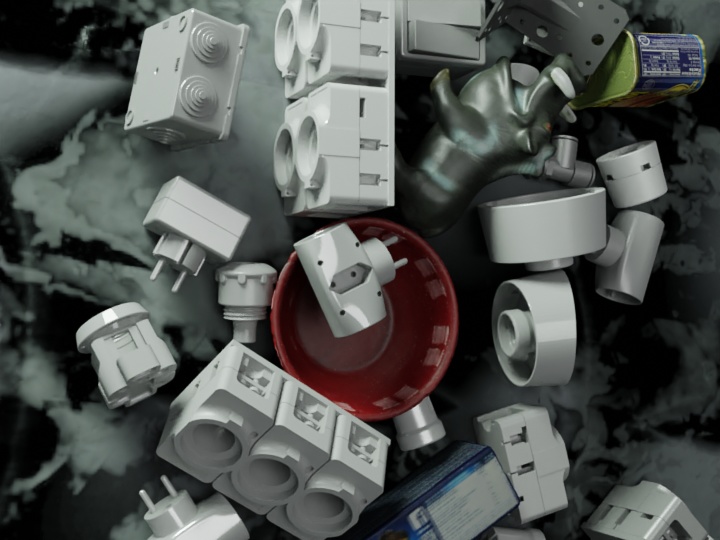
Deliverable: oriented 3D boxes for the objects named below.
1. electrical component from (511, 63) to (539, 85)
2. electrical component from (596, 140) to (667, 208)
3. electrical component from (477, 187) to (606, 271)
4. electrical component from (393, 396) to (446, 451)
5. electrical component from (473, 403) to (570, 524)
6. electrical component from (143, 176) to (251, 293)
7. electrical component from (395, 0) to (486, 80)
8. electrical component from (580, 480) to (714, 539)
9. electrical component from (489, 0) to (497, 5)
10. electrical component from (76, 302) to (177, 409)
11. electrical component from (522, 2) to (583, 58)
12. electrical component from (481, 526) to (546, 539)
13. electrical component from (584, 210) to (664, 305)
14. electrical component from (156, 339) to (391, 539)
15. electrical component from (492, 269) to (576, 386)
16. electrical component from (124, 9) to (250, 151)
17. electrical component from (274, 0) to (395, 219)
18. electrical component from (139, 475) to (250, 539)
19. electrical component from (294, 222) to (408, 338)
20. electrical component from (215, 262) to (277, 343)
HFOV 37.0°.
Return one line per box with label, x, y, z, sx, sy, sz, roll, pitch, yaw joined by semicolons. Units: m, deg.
electrical component;0.136;-0.148;0.945;0.044;0.044;0.065;15;77;-21
electrical component;0.250;-0.087;0.982;0.055;0.055;0.047;-24;100;-22
electrical component;0.157;-0.032;0.913;0.108;0.108;0.060;-12;98;-23
electrical component;0.045;0.121;0.892;0.040;0.040;0.046;-20;89;-23
electrical component;0.141;0.163;0.923;0.056;0.050;0.089;-14;93;-22
electrical component;-0.133;-0.021;0.820;0.066;0.047;0.076;30;76;-19
electrical component;0.054;-0.200;0.902;0.096;0.061;0.061;1;87;-23
electrical component;0.283;0.263;0.956;0.061;0.089;0.150;-45;104;-19
electrical component;0.116;-0.267;0.921;0.077;0.079;0.044;32;76;-18
electrical component;-0.172;0.061;0.788;0.058;0.078;0.057;-25;76;-21
electrical component;0.179;-0.234;0.955;0.042;0.064;0.081;17;81;-20
electrical component;0.131;0.239;0.921;0.046;0.040;0.040;12;82;-16
electrical component;0.231;-0.018;0.975;0.079;0.043;0.077;23;79;-20
electrical component;-0.064;0.135;0.808;0.150;0.089;0.061;35;32;-18
electrical component;0.153;0.050;0.912;0.064;0.099;0.099;-6;89;-16
electrical component;-0.131;-0.141;0.801;0.048;0.100;0.099;15;81;-34
electrical component;-0.022;-0.138;0.842;0.060;0.105;0.186;2;86;-23
electrical component;-0.136;0.192;0.808;0.077;0.044;0.079;-34;100;-21
electrical component;0.000;0.000;0.816;0.079;0.043;0.077;-27;97;-22
electrical component;-0.089;0.025;0.838;0.048;0.048;0.062;0;94;-23
